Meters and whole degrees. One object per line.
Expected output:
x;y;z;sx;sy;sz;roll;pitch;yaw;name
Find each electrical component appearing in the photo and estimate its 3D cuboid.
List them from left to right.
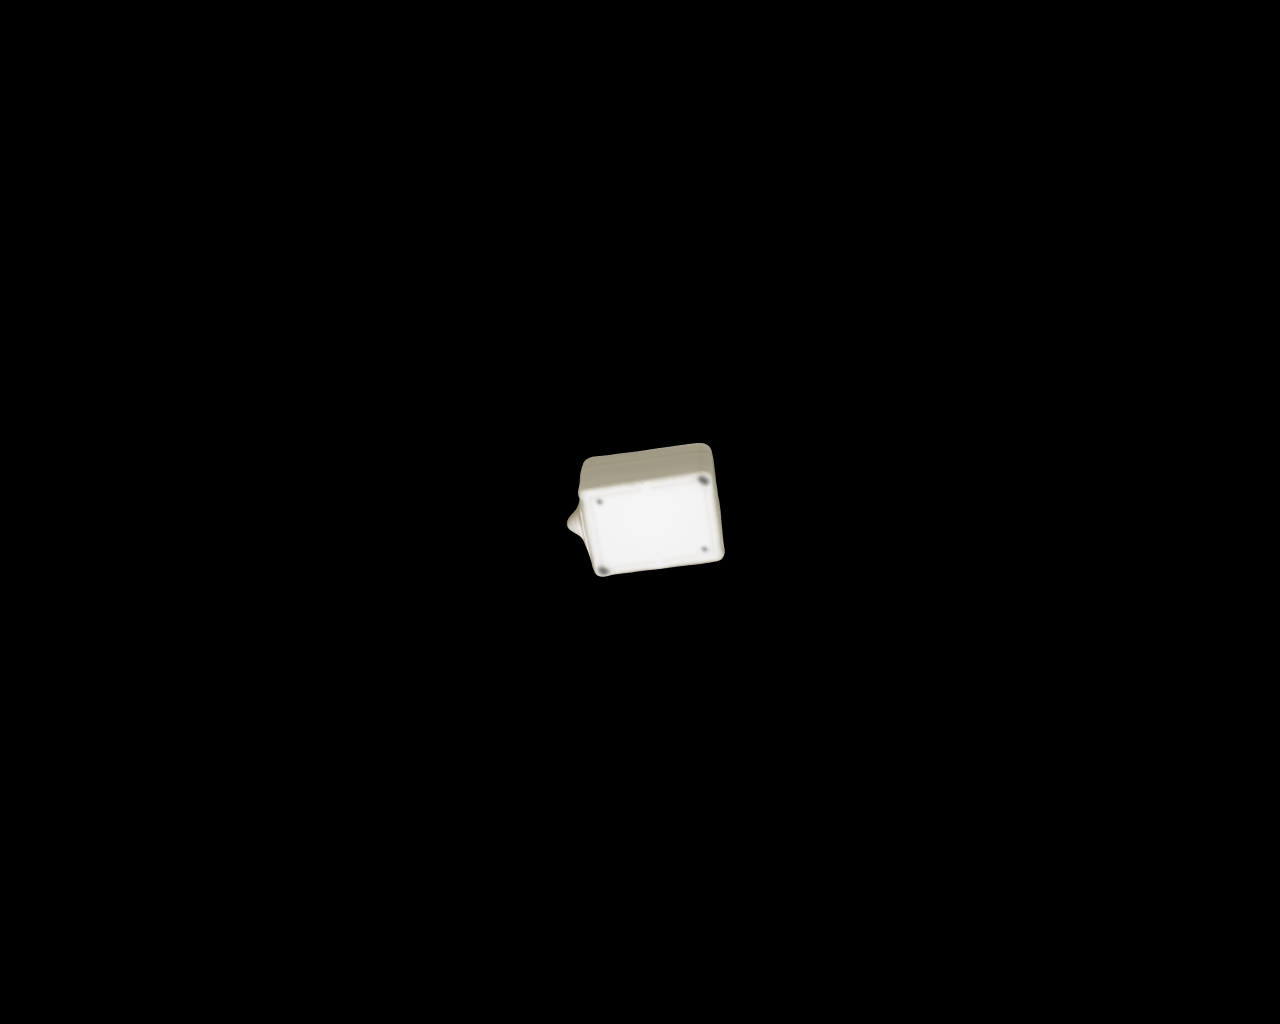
0.001;-0.003;0.650;0.096;0.061;0.061;-8;24;3;electrical component
